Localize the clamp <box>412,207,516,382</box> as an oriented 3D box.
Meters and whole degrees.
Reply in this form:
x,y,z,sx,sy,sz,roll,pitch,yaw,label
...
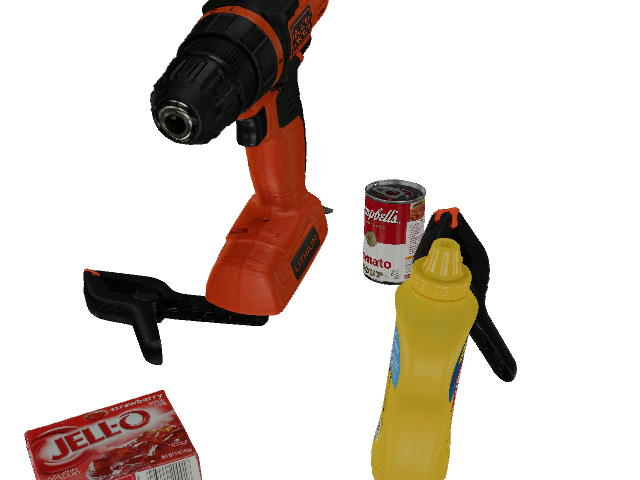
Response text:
x,y,z,sx,sy,sz,roll,pitch,yaw,label
0.113,0.059,0.960,0.120,0.171,0.039,-15,1,-37,clamp

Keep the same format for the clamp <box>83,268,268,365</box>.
x,y,z,sx,sy,sz,roll,pitch,yaw,label
-0.182,0.073,1.113,0.210,0.036,0.164,15,20,29,clamp

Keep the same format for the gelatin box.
x,y,z,sx,sy,sz,roll,pitch,yaw,label
-0.122,0.128,0.625,0.089,0.030,0.073,-14,27,-18,gelatin box

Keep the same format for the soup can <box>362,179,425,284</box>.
x,y,z,sx,sy,sz,roll,pitch,yaw,label
0.082,-0.010,1.197,0.068,0.102,0.068,1,24,-1,soup can

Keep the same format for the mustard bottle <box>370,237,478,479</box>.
x,y,z,sx,sy,sz,roll,pitch,yaw,label
0.075,0.085,0.756,0.058,0.192,0.096,9,29,7,mustard bottle

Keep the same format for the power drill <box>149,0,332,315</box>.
x,y,z,sx,sy,sz,roll,pitch,yaw,label
-0.039,-0.051,0.613,0.057,0.188,0.184,12,38,16,power drill
